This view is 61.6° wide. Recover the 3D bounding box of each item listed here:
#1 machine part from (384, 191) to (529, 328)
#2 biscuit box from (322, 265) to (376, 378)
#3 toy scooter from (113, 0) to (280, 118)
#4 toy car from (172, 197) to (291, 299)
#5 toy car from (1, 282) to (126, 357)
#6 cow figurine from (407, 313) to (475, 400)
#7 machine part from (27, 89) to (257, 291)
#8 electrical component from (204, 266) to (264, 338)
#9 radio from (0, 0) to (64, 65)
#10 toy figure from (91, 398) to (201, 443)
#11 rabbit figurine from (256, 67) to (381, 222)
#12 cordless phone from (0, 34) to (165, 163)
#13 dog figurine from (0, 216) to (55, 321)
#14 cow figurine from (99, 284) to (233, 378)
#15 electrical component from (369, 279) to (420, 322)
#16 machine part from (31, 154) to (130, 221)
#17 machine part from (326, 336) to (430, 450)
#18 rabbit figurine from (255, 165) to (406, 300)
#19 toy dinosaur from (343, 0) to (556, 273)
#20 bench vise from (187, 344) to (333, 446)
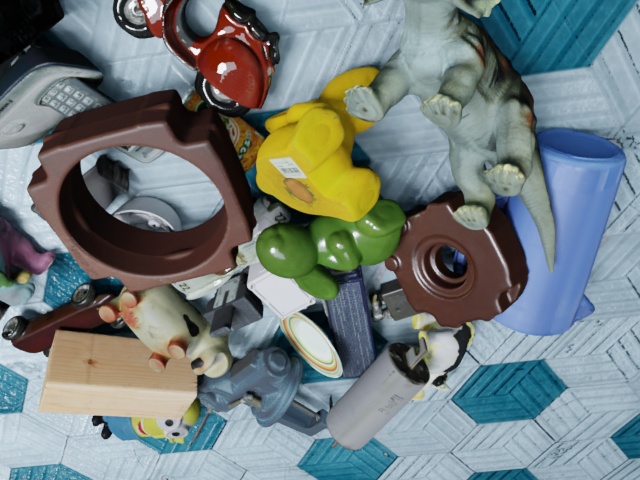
[{"bbox_3d":[0.167,0.027,0.679,0.180,0.056,0.179,19,122,34],"label":"machine part"},{"bbox_3d":[0.045,0.121,0.805,0.063,0.059,0.202,-8,125,4],"label":"biscuit box"},{"bbox_3d":[-0.106,-0.221,0.546,0.183,0.075,0.135,39,117,-21],"label":"toy scooter"},{"bbox_3d":[-0.124,0.012,0.725,0.202,0.056,0.073,-31,121,20],"label":"toy car"},{"bbox_3d":[-0.374,0.117,0.800,0.202,0.053,0.089,-25,136,16],"label":"toy car"},{"bbox_3d":[0.187,0.186,0.854,0.098,0.068,0.167,-2,127,-7],"label":"cow figurine"},{"bbox_3d":[-0.184,-0.049,0.589,0.201,0.087,0.201,-14,131,6],"label":"machine part"},{"bbox_3d":[-0.119,0.097,0.749,0.075,0.119,0.047,-27,122,15],"label":"electrical component"},{"bbox_3d":[-0.324,-0.195,0.468,0.131,0.230,0.073,-9,126,0],"label":"radio"},{"bbox_3d":[-0.292,0.292,0.914,0.180,0.089,0.082,-9,142,17],"label":"toy figure"},{"bbox_3d":[0.013,-0.114,0.591,0.121,0.173,0.162,41,160,-25],"label":"rabbit figurine"},{"bbox_3d":[-0.281,-0.130,0.614,0.146,0.089,0.184,-33,137,21],"label":"cordless phone"},{"bbox_3d":[-0.471,0.004,0.688,0.191,0.108,0.219,-32,116,24],"label":"dog figurine"},{"bbox_3d":[-0.204,0.125,0.778,0.085,0.127,0.194,-35,104,28],"label":"cow figurine"},{"bbox_3d":[0.119,0.089,0.792,0.102,0.045,0.078,-15,124,10],"label":"electrical component"},{"bbox_3d":[-0.303,-0.054,0.687,0.139,0.039,0.084,-30,116,21],"label":"machine part"},{"bbox_3d":[0.084,0.235,0.802,0.079,0.079,0.243,27,118,-19],"label":"machine part"},{"bbox_3d":[-0.001,-0.002,0.672,0.170,0.121,0.159,-17,148,-17],"label":"rabbit figurine"},{"bbox_3d":[0.159,-0.145,0.549,0.131,0.192,0.404,2,148,46],"label":"toy dinosaur"},{"bbox_3d":[-0.081,0.262,0.873,0.240,0.129,0.223,34,122,-18],"label":"bench vise"}]
